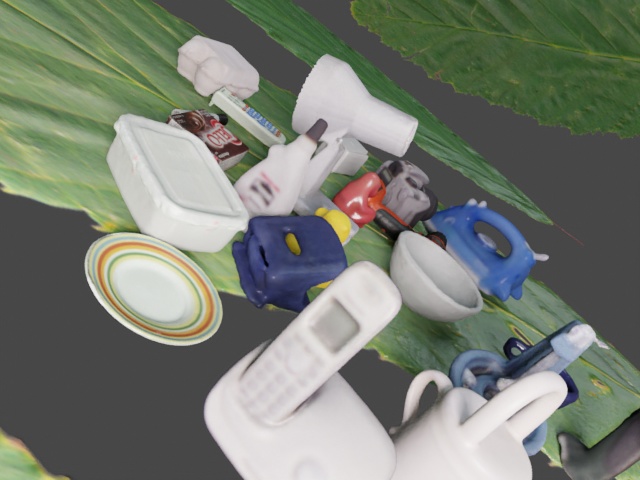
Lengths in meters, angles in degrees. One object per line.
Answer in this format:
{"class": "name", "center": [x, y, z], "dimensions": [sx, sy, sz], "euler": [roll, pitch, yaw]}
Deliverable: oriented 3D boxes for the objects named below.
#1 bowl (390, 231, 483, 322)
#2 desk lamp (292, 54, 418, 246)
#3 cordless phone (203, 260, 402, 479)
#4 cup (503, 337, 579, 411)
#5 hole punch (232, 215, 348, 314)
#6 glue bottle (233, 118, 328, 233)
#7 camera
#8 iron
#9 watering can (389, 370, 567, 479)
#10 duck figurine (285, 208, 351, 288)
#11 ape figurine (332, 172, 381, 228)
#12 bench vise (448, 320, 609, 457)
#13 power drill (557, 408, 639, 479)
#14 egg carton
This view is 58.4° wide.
{"class": "bowl", "center": [0.163, 0.068, 0.876], "dimensions": [0.168, 0.074, 0.167], "euler": [33, 25, -17]}
{"class": "desk lamp", "center": [0.029, -0.135, 0.854], "dimensions": [0.203, 0.213, 0.118], "euler": [41, 24, 1]}
{"class": "cordless phone", "center": [0.013, 0.118, 0.432], "dimensions": [0.147, 0.185, 0.094], "euler": [46, 24, 11]}
{"class": "cup", "center": [0.285, 0.202, 0.803], "dimensions": [0.117, 0.095, 0.092], "euler": [43, 24, 6]}
{"class": "hole punch", "center": [-0.034, 0.019, 0.646], "dimensions": [0.101, 0.091, 0.108], "euler": [21, 30, -38]}
{"class": "glue bottle", "center": [-0.047, -0.079, 0.695], "dimensions": [0.078, 0.173, 0.037], "euler": [44, 24, 7]}
{"class": "camera", "center": [0.183, -0.086, 1.138], "dimensions": [0.137, 0.100, 0.143], "euler": [24, 29, -33]}
{"class": "iron", "center": [0.331, -0.001, 1.161], "dimensions": [0.119, 0.141, 0.257], "euler": [4, 43, -54]}
{"class": "watering can", "center": [0.139, 0.185, 0.492], "dimensions": [0.172, 0.194, 0.101], "euler": [50, 25, 19]}
{"class": "duck figurine", "center": [0.007, 0.003, 0.742], "dimensions": [0.078, 0.086, 0.104], "euler": [21, 30, -37]}
{"class": "ape figurine", "center": [0.067, -0.074, 0.956], "dimensions": [0.076, 0.092, 0.077], "euler": [22, 30, -36]}
{"class": "bench vise", "center": [0.209, 0.147, 0.630], "dimensions": [0.121, 0.219, 0.208], "euler": [42, 24, 2]}
{"class": "power drill", "center": [0.436, 0.256, 0.795], "dimensions": [0.075, 0.208, 0.230], "euler": [41, 24, 0]}
{"class": "egg carton", "center": [-0.176, -0.298, 1.006], "dimensions": [0.107, 0.069, 0.151], "euler": [47, 24, 13]}
